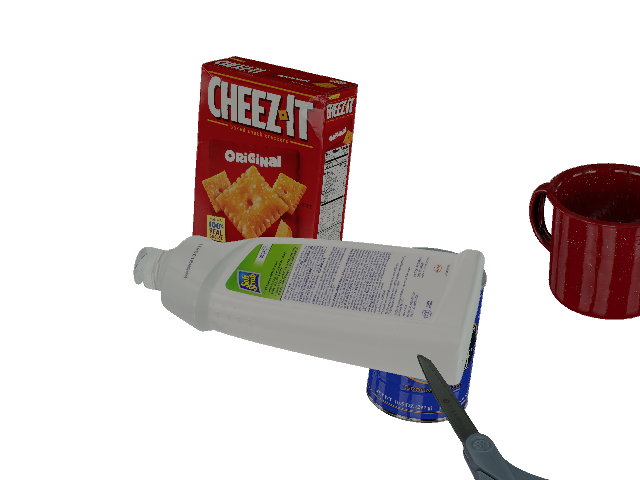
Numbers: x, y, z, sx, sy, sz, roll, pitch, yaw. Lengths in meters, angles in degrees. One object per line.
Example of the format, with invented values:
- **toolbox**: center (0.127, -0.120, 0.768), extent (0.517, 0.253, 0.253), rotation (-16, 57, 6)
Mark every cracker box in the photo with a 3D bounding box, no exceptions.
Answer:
- **cracker box**: center (-0.055, -0.078, 1.163), extent (0.164, 0.214, 0.072), rotation (17, 25, 28)

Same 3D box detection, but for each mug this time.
- **mug**: center (0.196, -0.002, 0.758), extent (0.093, 0.081, 0.117), rotation (-27, 38, -35)

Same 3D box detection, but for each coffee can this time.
- **coffee can**: center (0.102, 0.091, 1.041), extent (0.103, 0.140, 0.103), rotation (4, 24, -2)

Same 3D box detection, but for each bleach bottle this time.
- **bleach bottle**: center (-0.012, 0.035, 0.785), extent (0.251, 0.068, 0.102), rotation (10, 42, 12)

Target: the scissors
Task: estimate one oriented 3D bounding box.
- **scissors**: center (0.116, 0.132, 0.639), extent (0.096, 0.016, 0.201), rotation (2, 32, -3)
